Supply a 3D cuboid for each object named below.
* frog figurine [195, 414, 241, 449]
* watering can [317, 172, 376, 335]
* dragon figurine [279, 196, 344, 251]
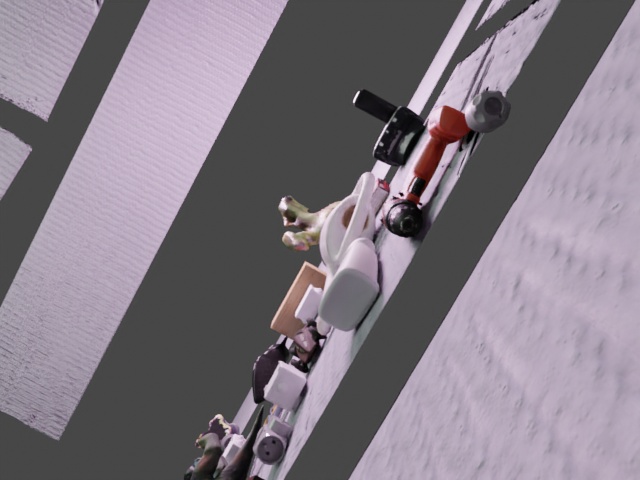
[{"bbox_3d":[-0.287,0.622,1.544,0.141,0.122,0.156,-76,-23,-52],"label":"frog figurine"},{"bbox_3d":[0.044,0.025,1.089,0.222,0.104,0.351,126,164,-79],"label":"watering can"},{"bbox_3d":[0.004,-0.074,1.466,0.419,0.243,0.119,-68,1,-56],"label":"dragon figurine"}]
